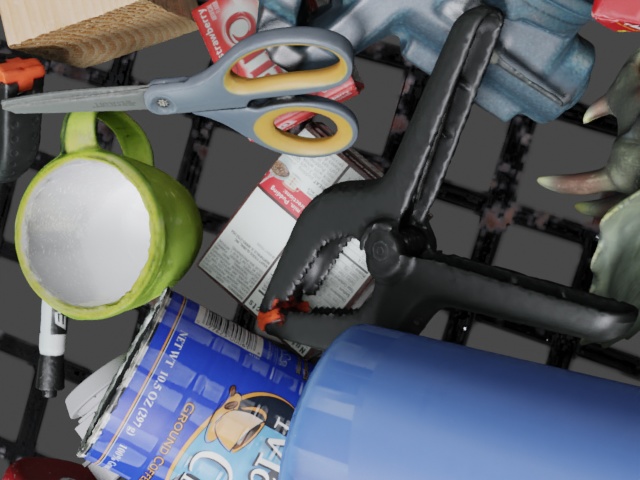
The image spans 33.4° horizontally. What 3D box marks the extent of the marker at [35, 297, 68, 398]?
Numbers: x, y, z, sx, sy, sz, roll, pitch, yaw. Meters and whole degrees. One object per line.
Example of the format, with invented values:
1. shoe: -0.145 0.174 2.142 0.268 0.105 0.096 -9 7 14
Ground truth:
1. marker: -0.171 0.042 0.689 0.020 0.020 0.121 5 93 17

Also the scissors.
1. scissors: -0.067 -0.066 0.574 0.202 0.096 0.016 -11 50 27

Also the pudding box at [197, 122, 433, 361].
1. pudding box: -0.004 0.001 0.625 0.090 0.039 0.114 41 106 10

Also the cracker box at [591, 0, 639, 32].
1. cracker box: 0.244 -0.149 0.446 0.214 0.072 0.164 18 100 24

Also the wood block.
1. wood block: -0.149 -0.219 0.638 0.091 0.090 0.206 -15 86 17

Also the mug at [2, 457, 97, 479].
1. mug: -0.154 0.190 0.658 0.117 0.093 0.081 19 93 -15

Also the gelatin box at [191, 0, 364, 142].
1. gelatin box: -0.025 -0.112 0.632 0.073 0.030 0.089 -25 84 16

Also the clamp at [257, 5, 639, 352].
1. clamp: 0.042 -0.007 0.536 0.210 0.036 0.164 -23 78 40

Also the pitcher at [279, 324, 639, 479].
1. pitcher: 0.110 0.127 0.465 0.243 0.145 0.149 15 86 19

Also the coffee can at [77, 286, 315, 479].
1. coffee can: -0.046 0.103 0.583 0.140 0.103 0.103 29 100 -8

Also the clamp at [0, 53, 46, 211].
1. clamp: -0.218 -0.070 0.661 0.120 0.039 0.172 51 133 9
